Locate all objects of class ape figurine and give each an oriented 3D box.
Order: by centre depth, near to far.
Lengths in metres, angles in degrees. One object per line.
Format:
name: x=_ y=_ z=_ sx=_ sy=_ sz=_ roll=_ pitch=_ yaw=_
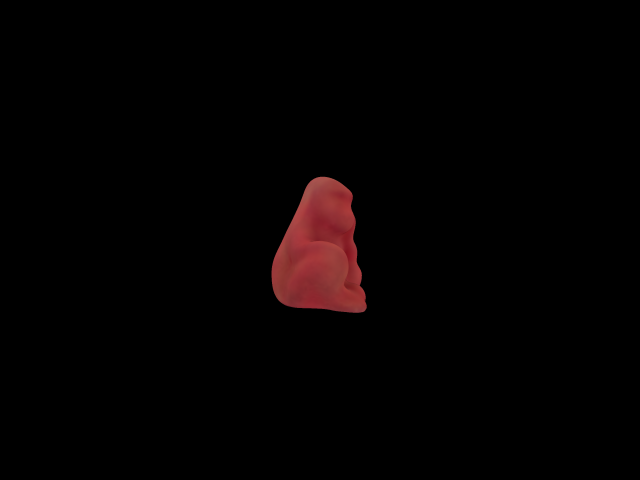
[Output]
ape figurine: x=0.004 y=0.001 z=0.400 sx=0.076 sy=0.092 sz=0.078 roll=0 pitch=0 yaw=32
